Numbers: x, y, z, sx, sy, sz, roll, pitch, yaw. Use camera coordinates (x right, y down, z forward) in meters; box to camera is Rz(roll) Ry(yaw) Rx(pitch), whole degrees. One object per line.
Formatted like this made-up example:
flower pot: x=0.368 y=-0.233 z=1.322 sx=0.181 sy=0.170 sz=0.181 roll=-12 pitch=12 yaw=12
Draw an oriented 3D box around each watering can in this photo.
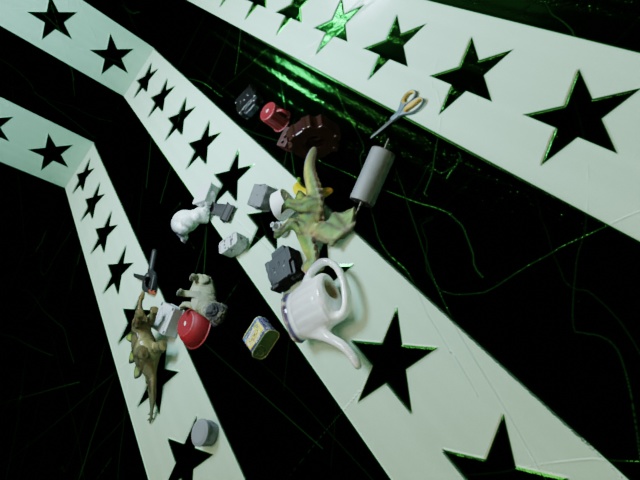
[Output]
watering can: x=0.000 y=0.216 z=1.409 sx=0.221 sy=0.356 sz=0.103 roll=-34 pitch=-41 yaw=28

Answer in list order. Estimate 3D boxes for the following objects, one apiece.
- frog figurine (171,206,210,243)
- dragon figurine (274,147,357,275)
frog figurine: x=-0.514 y=-0.086 z=2.055 sx=0.157 sy=0.122 sz=0.140 roll=-46 pitch=5 yaw=24
dragon figurine: x=0.005 y=-0.079 z=1.576 sx=0.244 sy=0.412 sz=0.121 roll=16 pitch=-5 yaw=24
